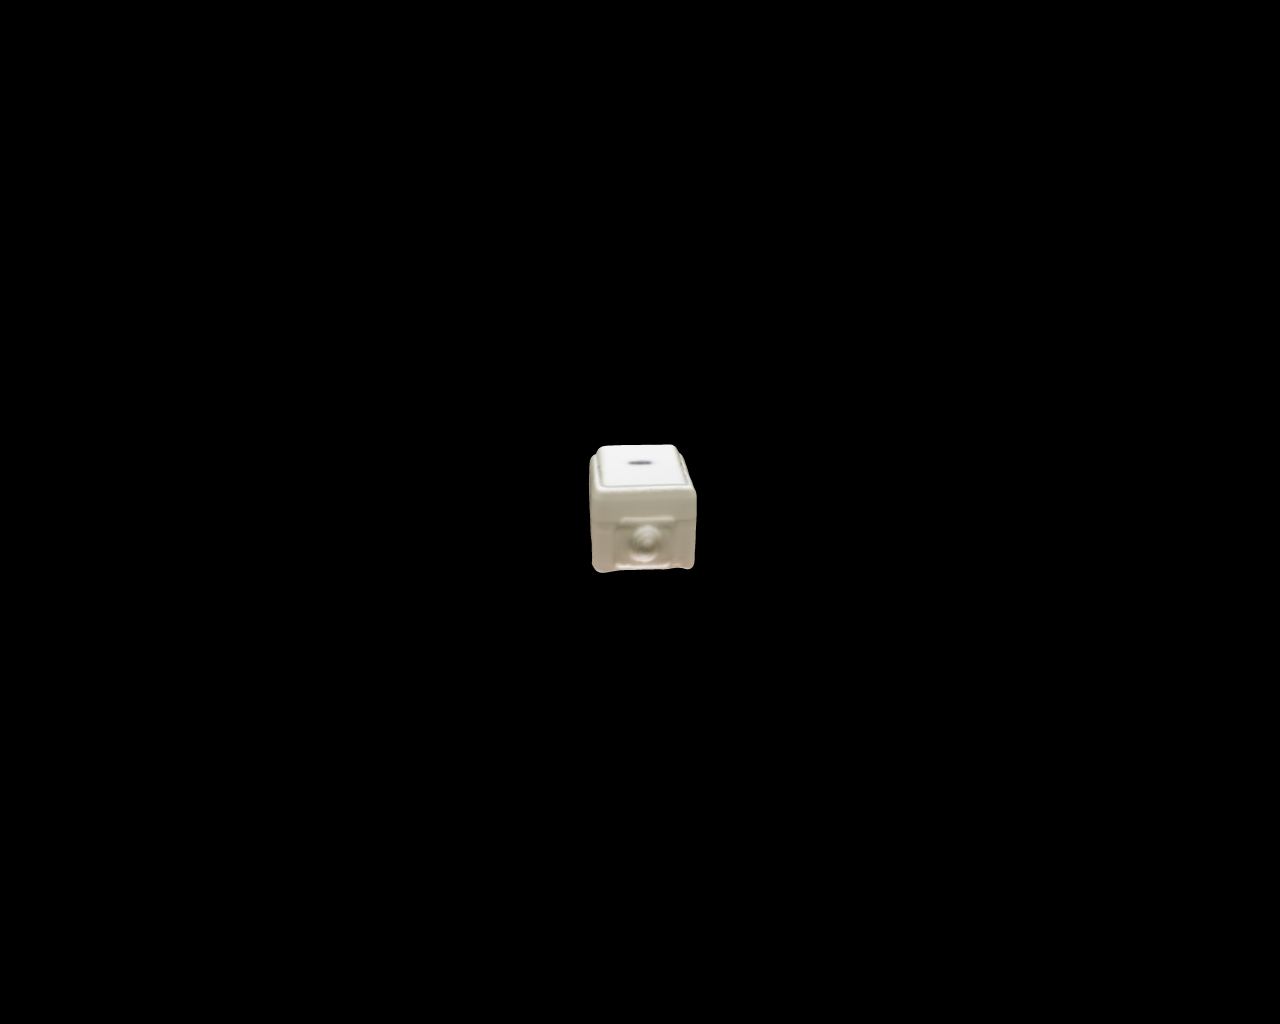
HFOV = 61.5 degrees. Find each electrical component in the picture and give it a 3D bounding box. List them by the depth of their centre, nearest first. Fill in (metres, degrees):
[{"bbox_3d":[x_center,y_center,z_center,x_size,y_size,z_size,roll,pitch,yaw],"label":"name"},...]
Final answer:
[{"bbox_3d":[0.001,-0.003,0.650,0.062,0.061,0.096,-1,20,-3],"label":"electrical component"}]
